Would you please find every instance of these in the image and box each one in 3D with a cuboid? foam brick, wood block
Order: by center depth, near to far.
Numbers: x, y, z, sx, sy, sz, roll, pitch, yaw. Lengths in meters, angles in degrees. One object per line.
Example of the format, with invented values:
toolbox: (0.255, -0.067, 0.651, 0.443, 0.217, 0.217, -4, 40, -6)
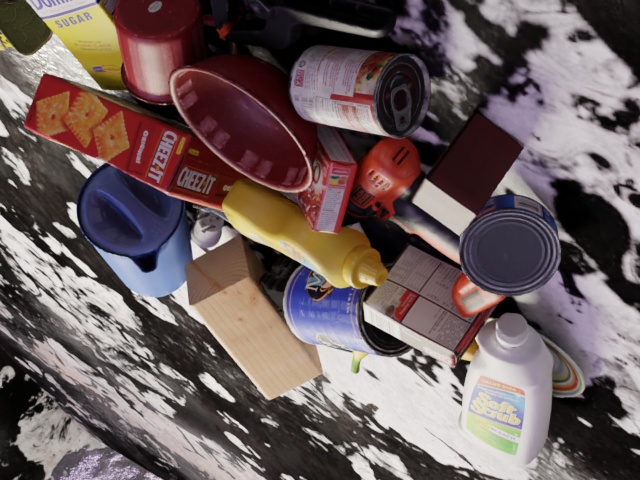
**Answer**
foam brick: (0.120, -0.054, 0.872, 0.051, 0.078, 0.053, 35, 159, 5)
wood block: (-0.087, 0.107, 1.423, 0.206, 0.090, 0.091, 55, -168, -36)

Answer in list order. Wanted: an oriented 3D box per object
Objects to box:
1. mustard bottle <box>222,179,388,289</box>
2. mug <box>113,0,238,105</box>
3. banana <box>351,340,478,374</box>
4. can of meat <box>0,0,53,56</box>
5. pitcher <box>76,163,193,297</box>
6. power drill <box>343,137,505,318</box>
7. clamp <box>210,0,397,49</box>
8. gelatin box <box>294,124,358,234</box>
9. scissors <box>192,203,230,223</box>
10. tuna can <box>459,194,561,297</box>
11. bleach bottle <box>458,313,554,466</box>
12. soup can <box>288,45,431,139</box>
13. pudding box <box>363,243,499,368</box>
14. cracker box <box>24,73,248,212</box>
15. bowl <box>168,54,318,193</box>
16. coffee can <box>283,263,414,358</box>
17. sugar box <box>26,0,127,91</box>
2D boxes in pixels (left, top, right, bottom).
mustard bottle: (-0.007, 0.001, 1.051, 0.192, 0.058, 0.096, 29, 174, 41)
mug: (-0.135, -0.187, 0.998, 0.117, 0.093, 0.081, 3, 146, 3)
banana: (0.103, 0.113, 1.240, 0.198, 0.037, 0.069, -13, 105, 46)
can of meat: (-0.367, -0.263, 1.224, 0.084, 0.057, 0.102, 15, 149, 47)
pitcher: (-0.235, -0.016, 1.411, 0.145, 0.149, 0.243, 25, 163, 7)
power drill: (0.095, -0.006, 1.023, 0.187, 0.057, 0.185, 39, 159, -3)
clamp: (-0.033, -0.198, 0.874, 0.164, 0.036, 0.210, 41, 159, -8)
gelatin box: (0.002, -0.059, 0.998, 0.089, 0.030, 0.073, -116, 36, -56)
scissors: (-0.118, -0.033, 1.250, 0.096, 0.016, 0.202, 32, -176, -17)
tuna can: (0.163, 0.004, 0.917, 0.086, 0.033, 0.086, 4, 120, 7)
bleach bottle: (0.192, 0.147, 1.111, 0.103, 0.068, 0.251, 27, 154, 25)
soup can: (0.031, -0.124, 0.881, 0.102, 0.068, 0.068, 16, 149, 43)
pudding box: (0.114, 0.065, 1.090, 0.114, 0.090, 0.039, 28, 154, 24)
cracker box: (-0.184, -0.101, 1.152, 0.214, 0.072, 0.164, 25, -175, 29)
bowl: (-0.058, -0.116, 0.970, 0.162, 0.055, 0.162, 32, 159, 13)
coffee can: (0.039, 0.074, 1.199, 0.141, 0.102, 0.102, 3, 139, 54)
sugar box: (-0.224, -0.218, 1.066, 0.093, 0.048, 0.176, 6, 153, 31)
